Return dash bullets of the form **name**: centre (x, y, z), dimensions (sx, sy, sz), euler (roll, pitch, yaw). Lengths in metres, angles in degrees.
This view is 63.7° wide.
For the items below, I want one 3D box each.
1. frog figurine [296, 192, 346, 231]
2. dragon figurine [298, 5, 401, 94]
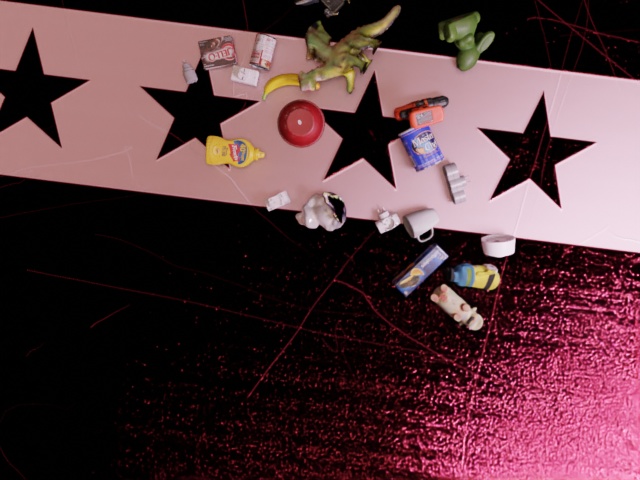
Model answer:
- **frog figurine**: centre (0.005, -0.087, 1.730), dimensions (0.157, 0.125, 0.136), euler (-28, 108, 40)
- **dragon figurine**: centre (0.066, -0.635, 1.668), dimensions (0.243, 0.121, 0.413), euler (30, 83, 4)
